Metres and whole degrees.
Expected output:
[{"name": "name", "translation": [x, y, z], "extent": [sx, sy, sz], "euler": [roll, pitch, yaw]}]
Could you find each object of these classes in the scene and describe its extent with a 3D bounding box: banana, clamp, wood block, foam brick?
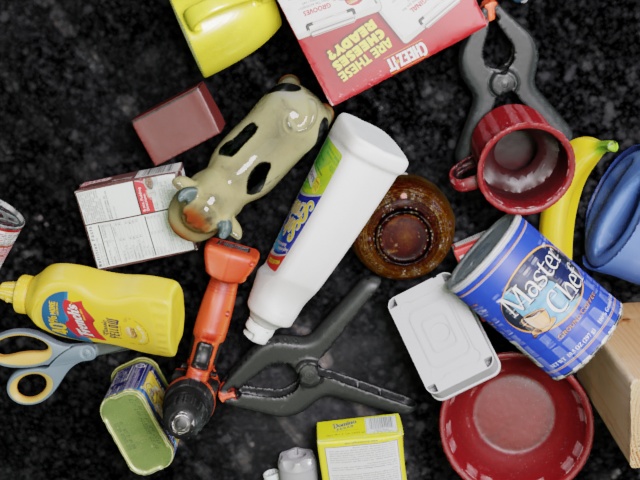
[{"name": "banana", "translation": [0.249, -0.029, 1.082], "extent": [0.037, 0.069, 0.198], "euler": [0, 125, -11]}, {"name": "clamp", "translation": [-0.009, 0.127, 1.146], "extent": [0.210, 0.036, 0.164], "euler": [-9, 107, 1]}, {"name": "wood block", "translation": [0.323, 0.137, 1.058], "extent": [0.091, 0.206, 0.090], "euler": [-4, 105, 1]}, {"name": "clamp", "translation": [0.174, -0.151, 1.067], "extent": [0.120, 0.039, 0.171], "euler": [-23, 107, 2]}, {"name": "foam brick", "translation": [-0.141, -0.118, 1.072], "extent": [0.078, 0.053, 0.051], "euler": [-26, 104, 9]}]

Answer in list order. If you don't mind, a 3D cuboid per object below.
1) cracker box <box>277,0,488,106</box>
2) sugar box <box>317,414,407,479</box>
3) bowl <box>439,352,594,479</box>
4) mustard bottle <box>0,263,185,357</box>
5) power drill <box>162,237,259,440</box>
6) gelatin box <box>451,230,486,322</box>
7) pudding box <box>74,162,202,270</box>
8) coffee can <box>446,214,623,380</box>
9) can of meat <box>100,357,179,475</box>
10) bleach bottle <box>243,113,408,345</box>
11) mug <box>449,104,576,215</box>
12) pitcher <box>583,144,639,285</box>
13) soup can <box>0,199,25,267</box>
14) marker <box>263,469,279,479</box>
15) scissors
[{"name": "cracker box", "translation": [0.033, -0.258, 0.986], "extent": [0.164, 0.072, 0.213], "euler": [-26, 104, 9]}, {"name": "sugar box", "translation": [0.052, 0.279, 1.173], "extent": [0.093, 0.048, 0.176], "euler": [-6, 117, 2]}, {"name": "bowl", "translation": [0.209, 0.193, 1.144], "extent": [0.162, 0.055, 0.162], "euler": [1, 97, 8]}, {"name": "mustard bottle", "translation": [-0.240, 0.068, 1.110], "extent": [0.191, 0.058, 0.096], "euler": [9, 139, 6]}, {"name": "power drill", "translation": [-0.114, 0.096, 1.074], "extent": [0.057, 0.184, 0.188], "euler": [17, 95, -5]}, {"name": "gelatin box", "translation": [0.188, 0.033, 1.122], "extent": [0.073, 0.030, 0.089], "euler": [-22, 104, 5]}, {"name": "pudding box", "translation": [-0.187, -0.024, 1.106], "extent": [0.113, 0.039, 0.090], "euler": [-11, 107, 7]}, {"name": "coffee can", "translation": [0.210, 0.054, 1.051], "extent": [0.140, 0.102, 0.103], "euler": [41, 102, -3]}, {"name": "can of meat", "translation": [-0.189, 0.189, 1.141], "extent": [0.057, 0.084, 0.102], "euler": [-24, 104, 7]}, {"name": "bleach bottle", "translation": [-0.007, 0.001, 1.075], "extent": [0.068, 0.102, 0.251], "euler": [23, 108, -21]}, {"name": "mug", "translation": [0.181, -0.078, 1.035], "extent": [0.117, 0.081, 0.093], "euler": [-23, 113, 9]}, {"name": "pitcher", "translation": [0.398, 0.002, 1.057], "extent": [0.242, 0.149, 0.145], "euler": [20, 97, -8]}, {"name": "soup can", "translation": [-0.358, 0.010, 1.102], "extent": [0.068, 0.068, 0.102], "euler": [30, 104, -8]}, {"name": "marker", "translation": [-0.041, 0.317, 1.208], "extent": [0.020, 0.020, 0.121], "euler": [-13, 105, 4]}, {"name": "scissors", "translation": [-0.260, 0.139, 1.164], "extent": [0.201, 0.016, 0.096], "euler": [5, 107, -1]}]
